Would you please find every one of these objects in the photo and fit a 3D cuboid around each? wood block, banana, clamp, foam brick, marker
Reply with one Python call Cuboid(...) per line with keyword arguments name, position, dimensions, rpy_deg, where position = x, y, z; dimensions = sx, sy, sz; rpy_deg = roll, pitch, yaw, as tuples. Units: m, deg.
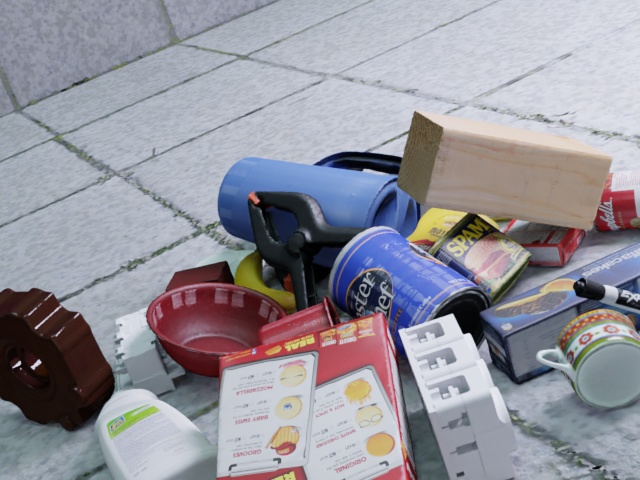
Cuboid(name="wood block", position=(0.202, -0.076, 1.181), dimensions=(0.205, 0.090, 0.091), rpy_deg=(8, 15, -19))
Cuboid(name="banana", position=(-0.073, 0.058, 1.331), dimensions=(0.070, 0.037, 0.198), rpy_deg=(-60, 26, 12))
Cuboid(name="clamp", position=(-0.020, 0.016, 1.408), dimensions=(0.120, 0.039, 0.171), rpy_deg=(-5, 27, 34))
Cuboid(name="foam brick", position=(-0.151, 0.066, 1.379), dimensions=(0.078, 0.053, 0.051), rpy_deg=(-12, 24, 16))
Cuboid(name="marker", position=(0.291, 0.058, 1.004), dimensions=(0.121, 0.020, 0.020), rpy_deg=(16, 15, -18))
Cuboid(name="clamp", position=(-0.008, 0.002, 1.227), dimensions=(0.165, 0.036, 0.210), rpy_deg=(-47, 56, 13))

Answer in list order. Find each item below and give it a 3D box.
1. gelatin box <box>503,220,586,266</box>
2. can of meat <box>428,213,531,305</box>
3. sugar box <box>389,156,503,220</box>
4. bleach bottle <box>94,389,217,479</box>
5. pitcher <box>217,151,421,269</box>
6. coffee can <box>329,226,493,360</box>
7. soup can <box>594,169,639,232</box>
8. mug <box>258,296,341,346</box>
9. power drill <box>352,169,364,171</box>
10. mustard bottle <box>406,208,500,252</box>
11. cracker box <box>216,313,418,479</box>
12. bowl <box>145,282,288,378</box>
Cuboid(name="gelatin box", position=(0.254, 0.002, 1.238), dimensions=(0.089, 0.030, 0.073), rpy_deg=(-1, 28, 36))
Cuboid(name="can of meat", position=(0.171, 0.026, 1.166), dimensions=(0.084, 0.057, 0.101), rpy_deg=(38, 49, 16))
Cuboid(name="sugar box", position=(0.182, -0.069, 1.373), dimensions=(0.177, 0.093, 0.048), rpy_deg=(-3, 27, 33))
Cuboid(name="bleach bottle", position=(-0.165, 0.203, 1.068), dimensions=(0.102, 0.068, 0.251), rpy_deg=(-25, 21, -15))
Cuboid(name="pitcher", position=(-0.001, -0.041, 1.334), dimensions=(0.243, 0.145, 0.149), rpy_deg=(14, 15, 33))
Cuboid(name="coffee can", position=(0.091, 0.061, 1.088), dimensions=(0.102, 0.103, 0.140), rpy_deg=(-30, 42, -24))
Cuboid(name="soup can", position=(0.364, -0.046, 1.211), dimensions=(0.102, 0.068, 0.068), rpy_deg=(-4, 27, 30))
Cuboid(name="mug", position=(-0.012, 0.117, 1.125), dimensions=(0.081, 0.093, 0.117), rpy_deg=(-22, -8, 5))
Cuboid(name="power drill", position=(-0.027, -0.069, 1.524), dimensions=(0.184, 0.057, 0.187), rpy_deg=(-26, 3, 11))
Cuboid(name="mustard bottle", position=(0.125, 0.029, 1.234), dimensions=(0.096, 0.058, 0.191), rpy_deg=(20, 42, 29))
Cuboid(name="cracker box", position=(-0.004, 0.177, 0.927), dimensions=(0.164, 0.072, 0.213), rpy_deg=(-16, 39, 9))
Cuboid(name="bowl", position=(-0.117, 0.109, 1.212), dimensions=(0.162, 0.055, 0.162), rpy_deg=(5, 26, -2))
